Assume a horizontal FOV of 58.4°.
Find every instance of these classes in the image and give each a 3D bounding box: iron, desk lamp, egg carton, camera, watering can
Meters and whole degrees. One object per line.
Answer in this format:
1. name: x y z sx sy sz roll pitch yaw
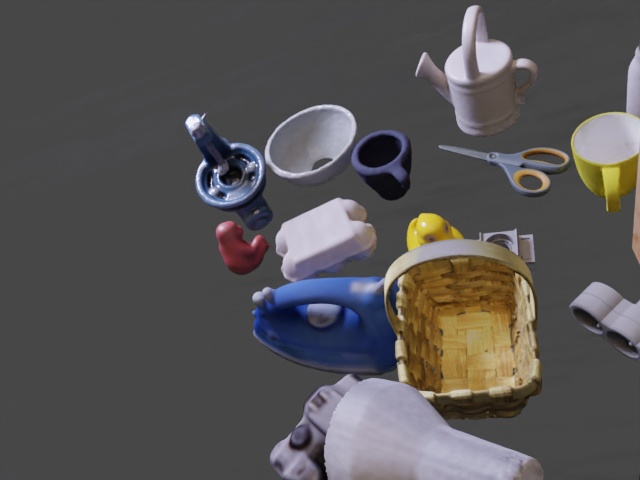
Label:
1. iron: 0.000 0.093 0.739 0.257 0.142 0.118 -5 53 23
2. desk lamp: 0.128 0.225 0.523 0.202 0.214 0.118 11 60 32
3. egg carton: 0.008 0.003 0.855 0.150 0.070 0.107 -26 47 5
4. camera: 0.034 0.237 0.636 0.143 0.101 0.136 -47 49 -14
5. watering can: 0.233 -0.257 0.868 0.172 0.195 0.101 -14 50 16

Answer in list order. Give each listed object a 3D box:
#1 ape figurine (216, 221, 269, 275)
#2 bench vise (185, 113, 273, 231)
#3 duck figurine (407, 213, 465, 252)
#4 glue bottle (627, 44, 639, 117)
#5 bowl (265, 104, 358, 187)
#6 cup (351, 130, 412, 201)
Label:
1. ape figurine: -0.131 0.006 0.905 0.077 0.092 0.076 17 63 35
2. bench vise: -0.176 -0.131 0.947 0.121 0.220 0.206 -46 49 -14
3. duck figurine: 0.154 -0.004 0.779 0.077 0.086 0.104 -36 47 -4
4. glue bottle: 0.422 -0.204 0.749 0.037 0.174 0.078 1 55 27
5. bowl: -0.005 -0.148 0.978 0.167 0.075 0.167 -13 50 16
6. cup: 0.110 -0.099 0.869 0.091 0.095 0.117 -34 47 -2
